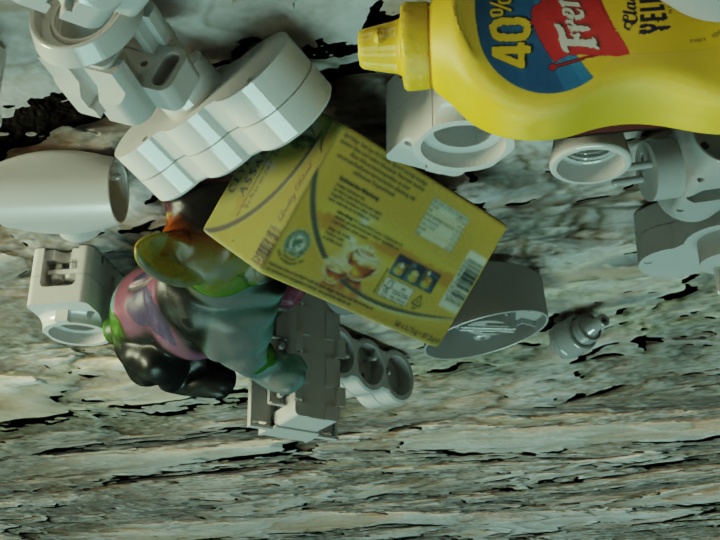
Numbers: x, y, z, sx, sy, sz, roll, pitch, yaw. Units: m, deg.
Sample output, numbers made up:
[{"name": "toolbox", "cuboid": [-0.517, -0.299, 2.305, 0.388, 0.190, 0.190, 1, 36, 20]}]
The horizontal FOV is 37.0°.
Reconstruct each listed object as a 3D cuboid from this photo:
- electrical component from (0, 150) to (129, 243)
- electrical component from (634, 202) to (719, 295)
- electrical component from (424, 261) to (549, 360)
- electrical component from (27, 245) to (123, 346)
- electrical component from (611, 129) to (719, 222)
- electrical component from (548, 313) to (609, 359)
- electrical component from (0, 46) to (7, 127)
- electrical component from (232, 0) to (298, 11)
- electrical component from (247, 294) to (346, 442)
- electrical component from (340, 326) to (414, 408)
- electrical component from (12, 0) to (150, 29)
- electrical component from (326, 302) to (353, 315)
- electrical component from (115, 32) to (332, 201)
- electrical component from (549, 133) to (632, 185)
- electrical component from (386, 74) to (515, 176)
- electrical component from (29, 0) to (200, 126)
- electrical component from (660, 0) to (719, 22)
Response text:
[{"name": "electrical component", "cuboid": [-0.191, -0.043, 0.712, 0.077, 0.043, 0.079, -2, 157, 5]}, {"name": "electrical component", "cuboid": [0.242, -0.021, 0.714, 0.052, 0.073, 0.138, 14, 153, -28]}, {"name": "electrical component", "cuboid": [0.100, 0.034, 0.857, 0.099, 0.064, 0.099, 1, 157, 0]}, {"name": "electrical component", "cuboid": [-0.221, 0.025, 0.855, 0.050, 0.055, 0.089, -4, 156, 10]}, {"name": "electrical component", "cuboid": [0.192, -0.062, 0.649, 0.079, 0.043, 0.077, -8, 157, -5]}, {"name": "electrical component", "cuboid": [0.194, 0.054, 0.939, 0.035, 0.035, 0.061, 12, 151, -25]}, {"name": "electrical component", "cuboid": [-0.242, -0.109, 0.552, 0.100, 0.048, 0.099, -5, 156, 14]}, {"name": "electrical component", "cuboid": [-0.034, -0.151, 0.459, 0.081, 0.042, 0.064, -20, 149, 37]}, {"name": "electrical component", "cuboid": [-0.047, 0.070, 0.873, 0.079, 0.121, 0.063, 14, 151, -29]}, {"name": "electrical component", "cuboid": [-0.019, 0.096, 1.018, 0.074, 0.052, 0.138, -17, 151, 36]}, {"name": "electrical component", "cuboid": [-0.118, -0.144, 0.459, 0.078, 0.058, 0.057, 15, 155, -31]}, {"name": "electrical component", "cuboid": [0.000, 0.000, 0.805, 0.077, 0.044, 0.079, -19, 150, 38]}, {"name": "electrical component", "cuboid": [-0.088, -0.093, 0.586, 0.138, 0.052, 0.073, -20, 125, 39]}, {"name": "electrical component", "cuboid": [0.126, -0.082, 0.598, 0.045, 0.055, 0.045, 1, 156, 0]}, {"name": "electrical component", "cuboid": [0.055, -0.090, 0.580, 0.050, 0.055, 0.089, 12, 154, -25]}, {"name": "electrical component", "cuboid": [-0.126, -0.112, 0.529, 0.078, 0.058, 0.057, 16, 159, 23]}, {"name": "electrical component", "cuboid": [0.136, -0.146, 0.403, 0.099, 0.099, 0.064, -18, 157, 36]}]
